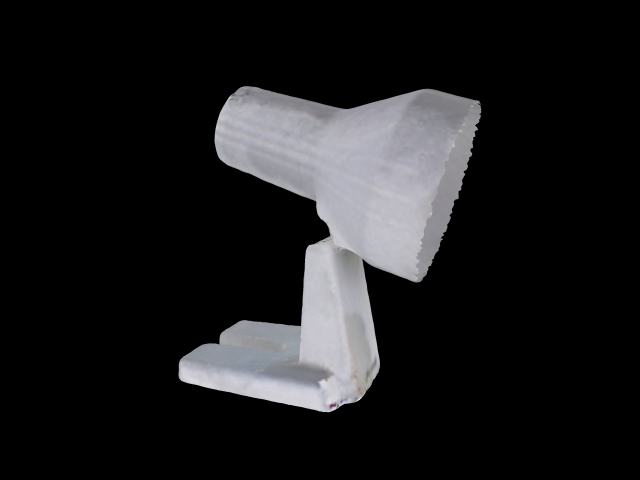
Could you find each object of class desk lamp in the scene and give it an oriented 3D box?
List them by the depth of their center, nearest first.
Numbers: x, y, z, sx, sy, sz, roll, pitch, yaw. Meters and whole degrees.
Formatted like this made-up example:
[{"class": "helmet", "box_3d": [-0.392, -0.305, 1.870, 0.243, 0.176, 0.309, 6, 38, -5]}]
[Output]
[{"class": "desk lamp", "box_3d": [0.004, 0.001, 0.400, 0.202, 0.213, 0.118, 4, 11, 20]}]
